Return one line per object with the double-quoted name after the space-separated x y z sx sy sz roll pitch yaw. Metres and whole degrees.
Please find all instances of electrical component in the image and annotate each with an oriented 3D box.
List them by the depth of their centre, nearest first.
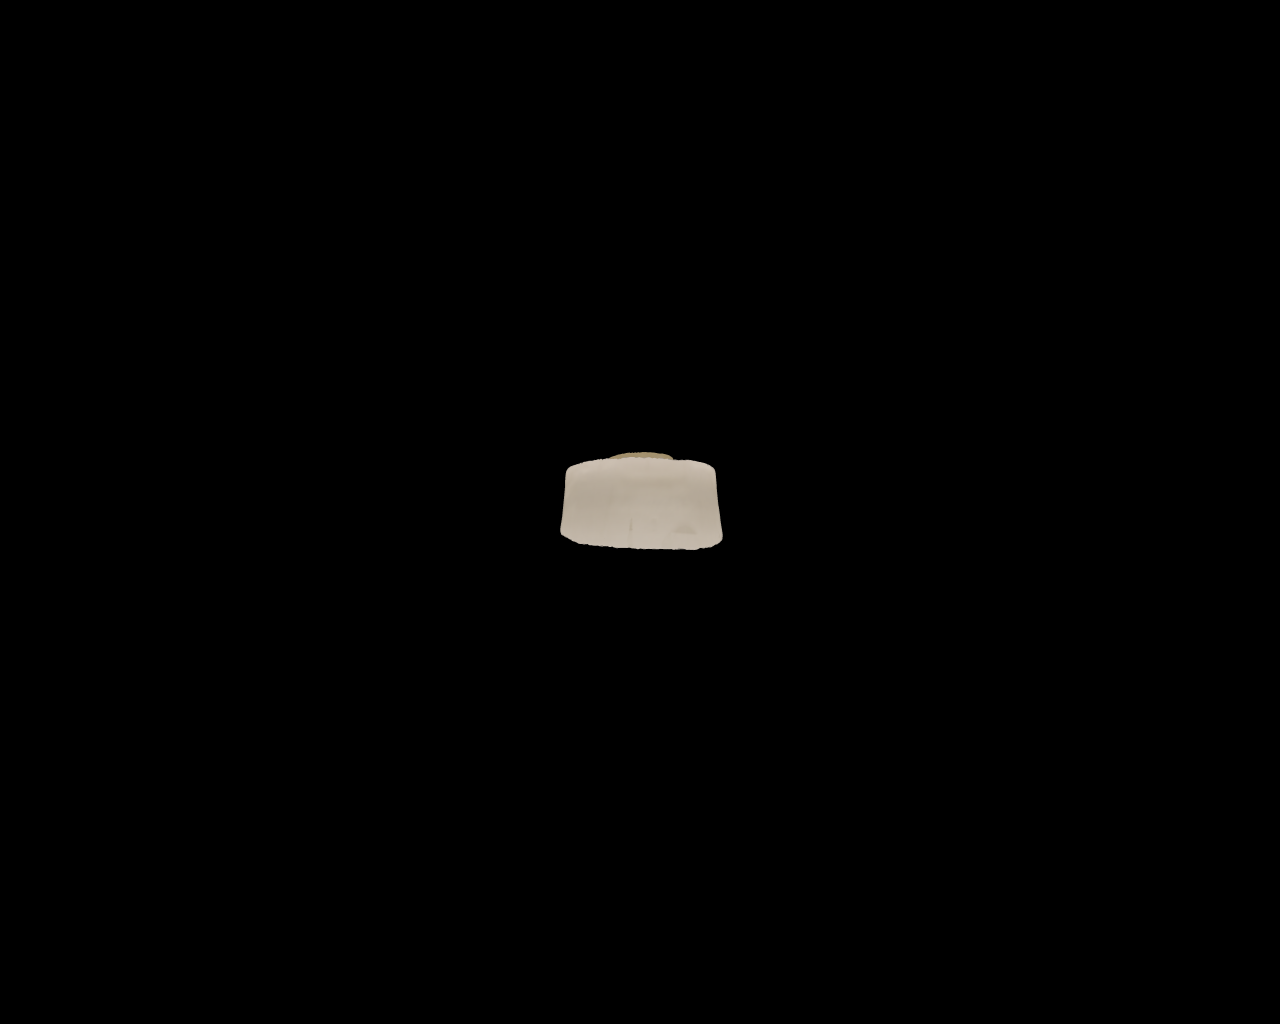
0.001 -0.003 0.650 0.099 0.064 0.099 0 -6 0 "electrical component"
